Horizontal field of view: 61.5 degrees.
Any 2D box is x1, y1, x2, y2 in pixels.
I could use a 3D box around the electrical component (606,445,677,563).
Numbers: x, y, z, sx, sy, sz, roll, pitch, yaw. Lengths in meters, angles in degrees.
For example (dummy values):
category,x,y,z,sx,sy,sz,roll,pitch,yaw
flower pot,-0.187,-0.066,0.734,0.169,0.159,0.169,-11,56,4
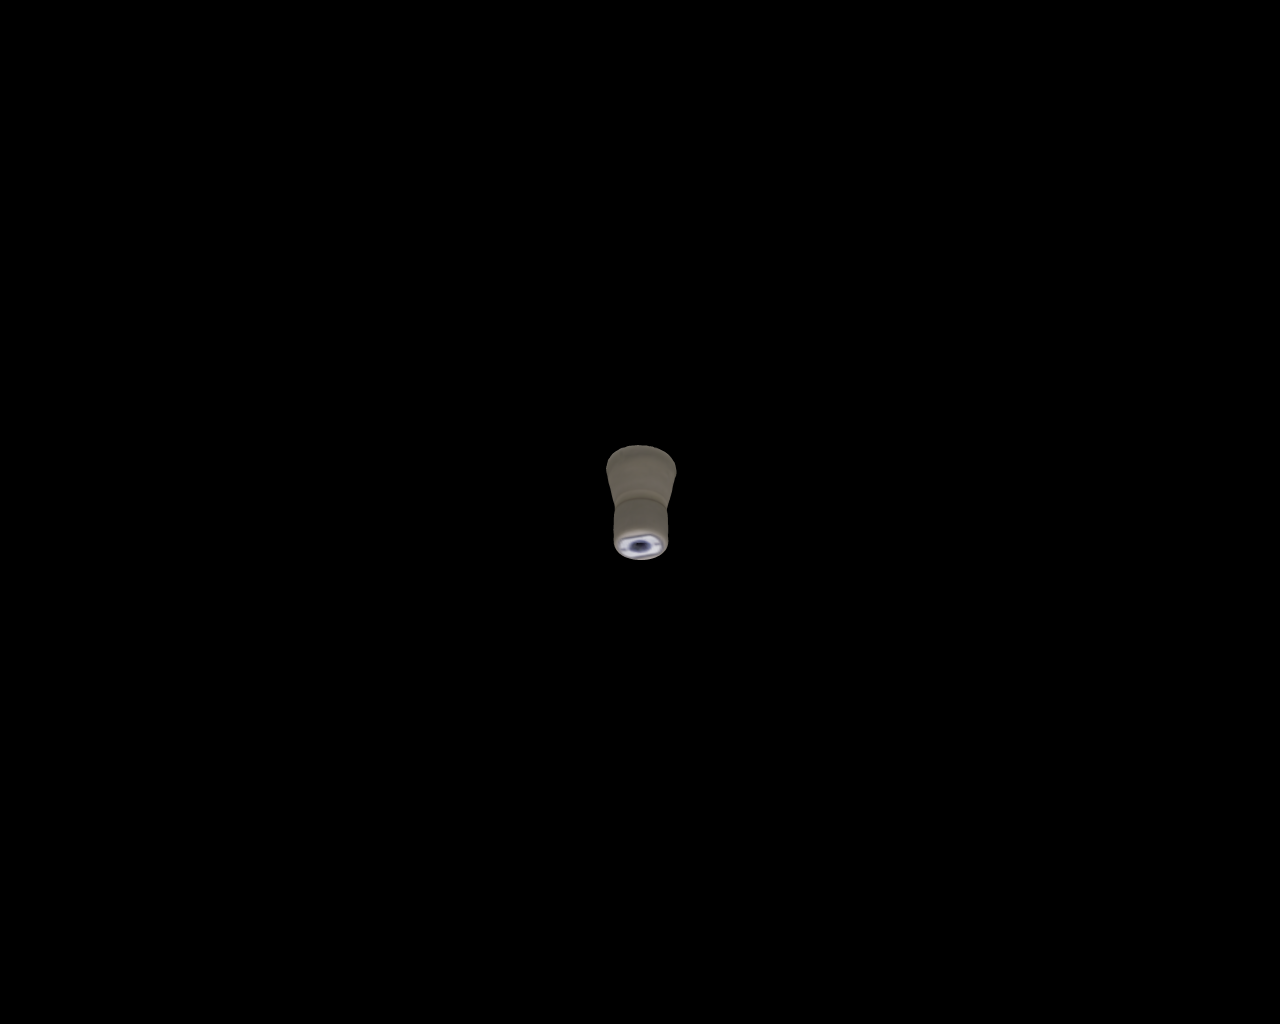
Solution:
category,x,y,z,sx,sy,sz,roll,pitch,yaw
electrical component,0.001,-0.003,0.650,0.044,0.065,0.044,0,-38,0
